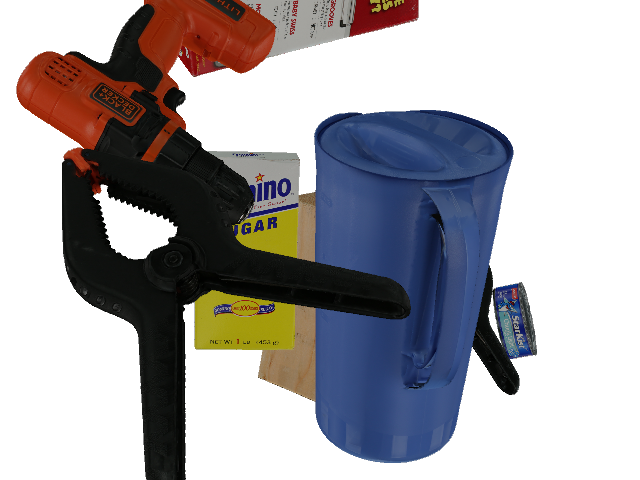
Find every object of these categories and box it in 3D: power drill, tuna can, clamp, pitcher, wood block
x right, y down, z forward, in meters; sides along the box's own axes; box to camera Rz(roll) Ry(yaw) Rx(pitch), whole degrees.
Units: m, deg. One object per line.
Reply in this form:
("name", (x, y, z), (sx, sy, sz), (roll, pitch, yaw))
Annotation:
("power drill", (-0.103, -0.113, 0.791), (0.184, 0.187, 0.057), (34, -43, -6))
("tuna can", (0.224, 0.093, 1.230), (0.034, 0.086, 0.086), (-12, -3, 15))
("clamp", (-0.065, 0.017, 0.579), (0.164, 0.210, 0.036), (-31, -28, -15))
("pitcher", (0.058, 0.039, 0.754), (0.145, 0.243, 0.149), (17, 30, 25))
("clamp", (0.118, 0.072, 0.967), (0.120, 0.171, 0.039), (-15, 1, -37))
("wood block", (0.006, 0.058, 1.162), (0.090, 0.206, 0.090), (18, 17, 28))

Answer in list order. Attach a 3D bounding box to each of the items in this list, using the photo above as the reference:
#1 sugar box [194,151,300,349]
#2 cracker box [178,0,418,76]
("sugar box", (-0.067, 0.009, 0.961), (0.093, 0.176, 0.048), (0, 14, -6))
("cracker box", (-0.025, -0.243, 0.881), (0.213, 0.164, 0.072), (-18, 43, -18))
